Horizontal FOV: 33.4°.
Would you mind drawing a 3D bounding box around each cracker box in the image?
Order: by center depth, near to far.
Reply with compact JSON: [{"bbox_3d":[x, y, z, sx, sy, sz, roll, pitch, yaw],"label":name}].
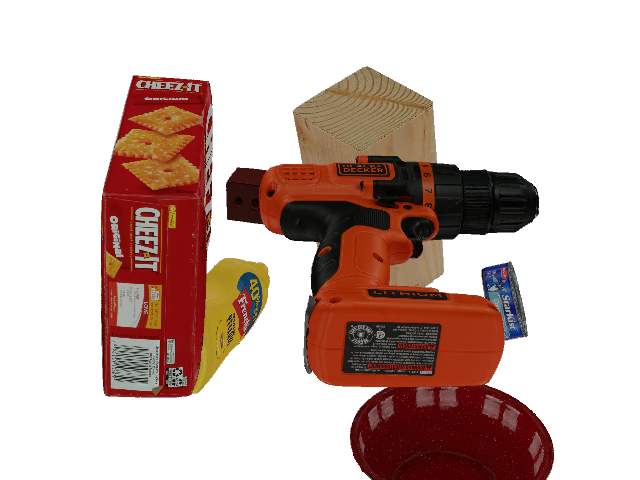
[{"bbox_3d":[-0.118,-0.010,0.803,0.072,0.164,0.213,3,29,-5],"label":"cracker box"}]

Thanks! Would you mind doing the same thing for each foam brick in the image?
[{"bbox_3d":[-0.075,-0.055,1.331,0.078,0.053,0.051,7,28,11],"label":"foam brick"}]

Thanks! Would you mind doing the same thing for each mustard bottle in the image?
[{"bbox_3d":[-0.103,0.073,1.129,0.058,0.096,0.191,10,29,19],"label":"mustard bottle"}]

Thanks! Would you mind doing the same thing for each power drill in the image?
[{"bbox_3d":[0.056,0.010,0.641,0.184,0.057,0.187,-1,30,-3],"label":"power drill"}]

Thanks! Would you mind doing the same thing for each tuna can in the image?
[{"bbox_3d":[0.204,0.068,1.186,0.034,0.086,0.086,-13,-3,13],"label":"tuna can"}]

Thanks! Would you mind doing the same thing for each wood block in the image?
[{"bbox_3d":[0.049,-0.041,0.985,0.090,0.206,0.091,-34,48,-24],"label":"wood block"}]

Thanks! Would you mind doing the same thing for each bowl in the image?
[{"bbox_3d":[0.104,0.180,0.862,0.162,0.055,0.162,1,31,-1],"label":"bowl"}]
